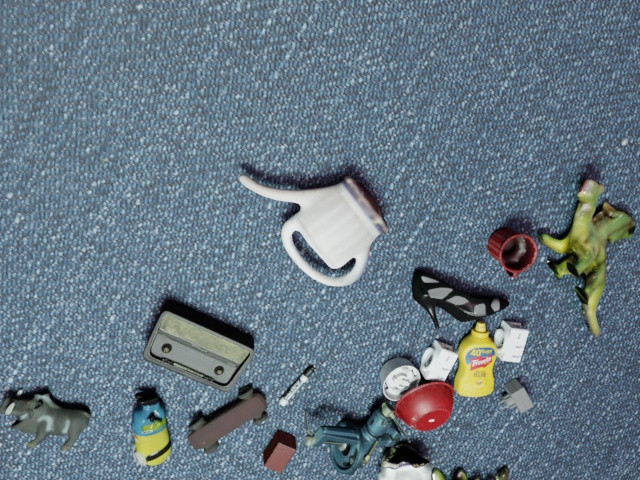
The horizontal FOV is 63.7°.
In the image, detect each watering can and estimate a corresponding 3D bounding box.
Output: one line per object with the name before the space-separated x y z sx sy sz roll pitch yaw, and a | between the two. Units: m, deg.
watering can | 0.003 -0.056 1.121 0.224 0.105 0.344 -38 106 2

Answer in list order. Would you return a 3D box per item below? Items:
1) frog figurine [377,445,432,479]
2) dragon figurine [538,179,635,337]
frog figurine | 0.217 0.613 1.310 0.138 0.124 0.158 -8 104 -12
dragon figurine | 0.681 0.027 1.248 0.244 0.123 0.404 -37 115 -6
